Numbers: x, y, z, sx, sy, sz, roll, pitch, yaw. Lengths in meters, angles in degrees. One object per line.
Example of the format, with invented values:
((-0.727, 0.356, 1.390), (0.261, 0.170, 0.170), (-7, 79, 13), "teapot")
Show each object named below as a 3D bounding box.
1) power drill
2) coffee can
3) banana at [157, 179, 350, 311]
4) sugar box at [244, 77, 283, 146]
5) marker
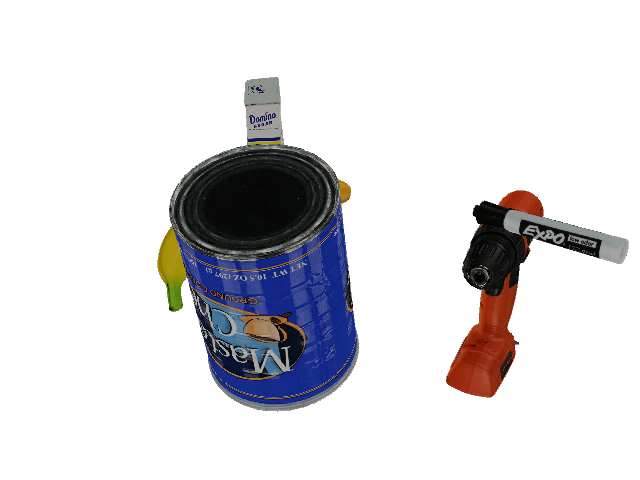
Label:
((0.171, 0.059, 1.063), (0.057, 0.188, 0.184), (18, 29, 19), "power drill")
((-0.032, 0.025, 0.675), (0.103, 0.140, 0.103), (-4, 43, 4), "coffee can")
((-0.066, -0.015, 0.897), (0.197, 0.069, 0.037), (-34, -6, -24), "banana")
((-0.063, -0.090, 1.231), (0.048, 0.176, 0.093), (-6, 26, -1), "sugar box")
((0.170, -0.008, 0.801), (0.121, 0.020, 0.020), (18, 10, 31), "marker")
